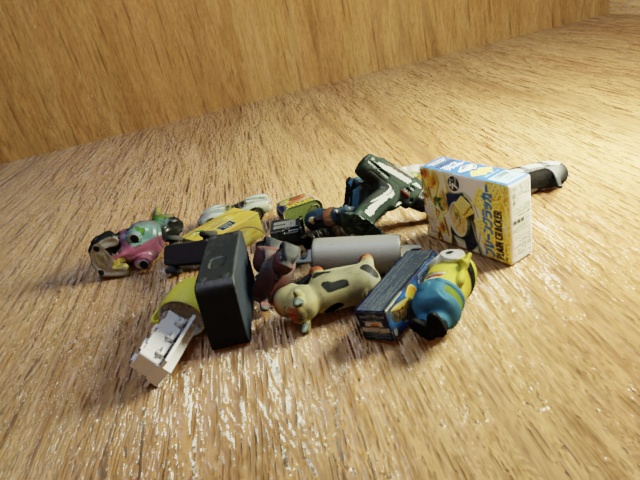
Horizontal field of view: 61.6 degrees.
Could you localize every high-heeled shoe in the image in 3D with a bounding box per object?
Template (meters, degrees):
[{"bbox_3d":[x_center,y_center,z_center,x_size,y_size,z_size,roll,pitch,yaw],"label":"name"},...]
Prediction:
[{"bbox_3d":[0.430,-0.135,1.209,0.249,0.086,0.145,-2,25,12],"label":"high-heeled shoe"}]

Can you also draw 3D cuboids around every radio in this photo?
[{"bbox_3d":[-0.171,0.082,0.994,0.073,0.130,0.230,-12,26,0],"label":"radio"}]

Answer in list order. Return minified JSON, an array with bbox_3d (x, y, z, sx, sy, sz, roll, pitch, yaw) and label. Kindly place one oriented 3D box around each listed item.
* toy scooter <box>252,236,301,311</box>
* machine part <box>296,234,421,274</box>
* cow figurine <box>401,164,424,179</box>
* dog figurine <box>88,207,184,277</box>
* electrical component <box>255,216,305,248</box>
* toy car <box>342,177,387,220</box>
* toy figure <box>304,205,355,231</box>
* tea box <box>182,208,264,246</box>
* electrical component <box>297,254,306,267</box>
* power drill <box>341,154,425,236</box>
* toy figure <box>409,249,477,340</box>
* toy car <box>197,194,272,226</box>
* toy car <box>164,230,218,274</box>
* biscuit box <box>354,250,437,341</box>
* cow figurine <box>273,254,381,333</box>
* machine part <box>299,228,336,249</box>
[{"bbox_3d":[-0.093,0.065,1.034,0.075,0.135,0.184,20,-1,-17],"label":"toy scooter"},{"bbox_3d":[0.071,0.030,1.030,0.243,0.079,0.079,-3,27,9],"label":"machine part"},{"bbox_3d":[0.270,-0.160,1.352,0.167,0.068,0.098,-5,21,15],"label":"cow figurine"},{"bbox_3d":[-0.448,-0.005,1.338,0.192,0.108,0.219,-12,21,10],"label":"dog figurine"},{"bbox_3d":[-0.094,-0.013,1.248,0.119,0.047,0.075,-8,25,6],"label":"electrical component"},{"bbox_3d":[0.112,-0.091,1.260,0.103,0.109,0.162,6,14,-6],"label":"toy car"},{"bbox_3d":[0.024,-0.049,1.219,0.064,0.057,0.155,-42,20,-29],"label":"toy figure"},{"bbox_3d":[-0.230,-0.009,1.279,0.098,0.068,0.169,10,33,40],"label":"tea box"},{"bbox_3d":[-0.068,0.039,1.157,0.094,0.021,0.063,-12,25,5],"label":"electrical component"},{"bbox_3d":[0.154,-0.067,1.134,0.207,0.232,0.086,-52,2,-27],"label":"power drill"},{"bbox_3d":[0.199,0.088,0.866,0.082,0.089,0.180,2,38,28],"label":"toy figure"},{"bbox_3d":[-0.226,-0.073,1.419,0.202,0.056,0.074,-14,26,-3],"label":"toy car"},{"bbox_3d":[-0.280,0.029,1.176,0.053,0.089,0.202,-1,-5,-45],"label":"toy car"},{"bbox_3d":[0.140,0.088,0.908,0.063,0.059,0.203,-4,26,41],"label":"biscuit box"},{"bbox_3d":[0.014,0.096,0.940,0.195,0.085,0.127,-13,20,0],"label":"cow figurine"},{"bbox_3d":[-0.002,-0.003,1.154,0.084,0.039,0.139,-10,0,-2],"label":"machine part"}]
